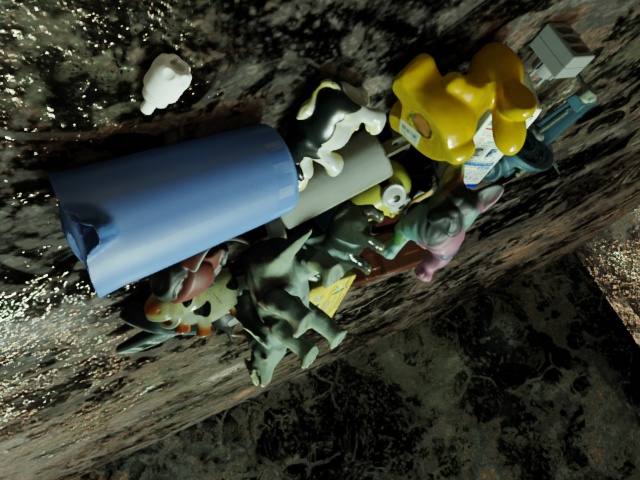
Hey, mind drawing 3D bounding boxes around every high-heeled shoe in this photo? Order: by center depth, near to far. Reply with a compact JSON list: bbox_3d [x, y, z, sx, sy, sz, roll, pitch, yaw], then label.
[{"bbox_3d":[-0.131,0.120,1.157,0.249,0.086,0.145,-35,136,-32],"label":"high-heeled shoe"}]

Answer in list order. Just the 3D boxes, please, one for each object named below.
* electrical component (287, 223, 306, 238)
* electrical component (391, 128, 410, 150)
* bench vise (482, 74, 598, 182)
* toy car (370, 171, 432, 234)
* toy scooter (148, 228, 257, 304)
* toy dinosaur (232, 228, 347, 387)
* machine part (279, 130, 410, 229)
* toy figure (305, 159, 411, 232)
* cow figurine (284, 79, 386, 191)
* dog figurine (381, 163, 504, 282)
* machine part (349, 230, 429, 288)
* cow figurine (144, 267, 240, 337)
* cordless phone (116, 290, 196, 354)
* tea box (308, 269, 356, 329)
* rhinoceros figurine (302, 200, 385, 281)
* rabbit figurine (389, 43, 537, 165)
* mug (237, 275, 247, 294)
[{"bbox_3d":[-0.002,-0.003,0.979,0.134,0.058,0.115,-6,150,-47],"label":"electrical component"},{"bbox_3d":[0.139,-0.165,0.795,0.063,0.021,0.094,-28,160,5],"label":"electrical component"},{"bbox_3d":[0.380,-0.182,0.925,0.223,0.129,0.240,-16,162,-35],"label":"bench vise"},{"bbox_3d":[0.134,-0.070,0.986,0.089,0.053,0.202,-13,157,-18],"label":"toy car"},{"bbox_3d":[-0.158,0.013,0.769,0.135,0.075,0.183,-4,131,-51],"label":"toy scooter"},{"bbox_3d":[-0.062,0.075,0.818,0.131,0.192,0.404,-41,149,-34],"label":"toy dinosaur"},{"bbox_3d":[0.012,-0.086,0.754,0.243,0.079,0.079,-28,161,4],"label":"machine part"},{"bbox_3d":[0.061,-0.065,0.869,0.180,0.089,0.082,-23,170,17],"label":"toy figure"},{"bbox_3d":[-0.011,-0.119,0.649,0.098,0.068,0.167,6,140,-48],"label":"cow figurine"},{"bbox_3d":[0.203,-0.043,0.864,0.191,0.108,0.219,-45,171,-45],"label":"dog figurine"},{"bbox_3d":[0.131,0.032,1.119,0.201,0.087,0.201,-17,177,-28],"label":"machine part"},{"bbox_3d":[-0.207,0.090,0.882,0.086,0.127,0.195,0,-169,27],"label":"cow figurine"},{"bbox_3d":[-0.315,0.159,0.958,0.184,0.089,0.146,-28,161,17],"label":"cordless phone"},{"bbox_3d":[-0.012,0.099,1.006,0.098,0.068,0.169,-17,151,-29],"label":"tea box"},{"bbox_3d":[0.028,0.011,0.826,0.112,0.073,0.190,9,151,-17],"label":"rhinoceros figurine"},{"bbox_3d":[0.193,-0.182,0.669,0.173,0.162,0.121,-40,152,-17],"label":"rabbit figurine"},{"bbox_3d":[-0.131,0.100,1.048,0.107,0.081,0.109,2,146,-43],"label":"mug"}]
